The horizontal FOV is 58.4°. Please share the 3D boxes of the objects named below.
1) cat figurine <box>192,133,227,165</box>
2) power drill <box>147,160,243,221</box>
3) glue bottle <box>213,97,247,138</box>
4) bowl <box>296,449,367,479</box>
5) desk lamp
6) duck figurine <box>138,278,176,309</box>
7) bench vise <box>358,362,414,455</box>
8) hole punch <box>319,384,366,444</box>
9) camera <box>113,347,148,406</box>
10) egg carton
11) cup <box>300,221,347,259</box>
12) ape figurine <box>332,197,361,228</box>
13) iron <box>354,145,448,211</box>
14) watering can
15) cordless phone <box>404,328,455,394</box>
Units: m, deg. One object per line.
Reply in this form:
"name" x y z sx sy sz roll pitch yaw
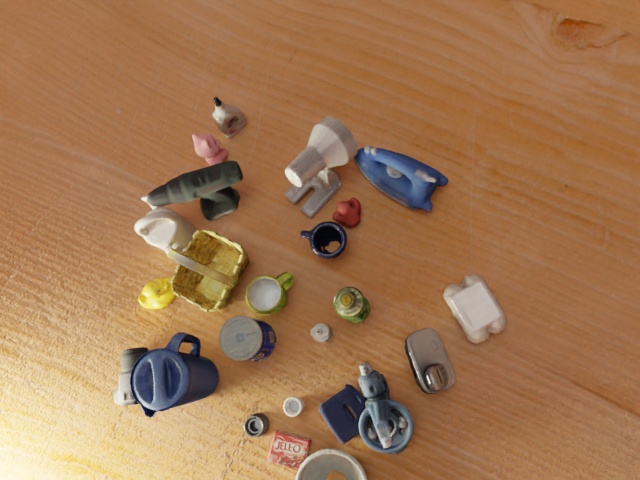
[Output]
"cat figurine" -0.285 -0.223 1.502 0.067 0.118 0.128 -23 75 4
"power drill" -0.290 -0.117 1.434 0.229 0.208 0.075 -25 75 3
"glue bottle" -0.246 -0.328 1.490 0.037 0.173 0.078 43 87 15
"bowl" 0.031 0.560 1.307 0.167 0.075 0.167 -2 78 9
"desk lamp" -0.003 -0.177 1.398 0.117 0.214 0.203 41 87 15
"duck figurine" -0.423 0.133 1.465 0.104 0.086 0.077 -29 75 2
"bench vise" 0.121 0.380 1.256 0.121 0.220 0.207 -39 75 0
"hole punch" 0.062 0.401 1.328 0.101 0.091 0.108 -37 75 0
"camera" -0.441 0.335 1.417 0.143 0.101 0.137 -11 77 7
"egg carton" 0.365 0.159 1.343 0.107 0.069 0.150 -30 75 2
"cup" 0.013 0.005 1.418 0.117 0.095 0.092 13 80 12
"ape figurine" 0.066 -0.072 1.428 0.078 0.092 0.076 -21 75 4
"iron" 0.182 -0.178 1.406 0.258 0.141 0.119 30 84 14
"watering can" -0.401 -0.036 1.441 0.101 0.194 0.172 -45 75 -2
"cordless phone" 0.244 0.270 1.278 0.094 0.185 0.147 -24 75 4
